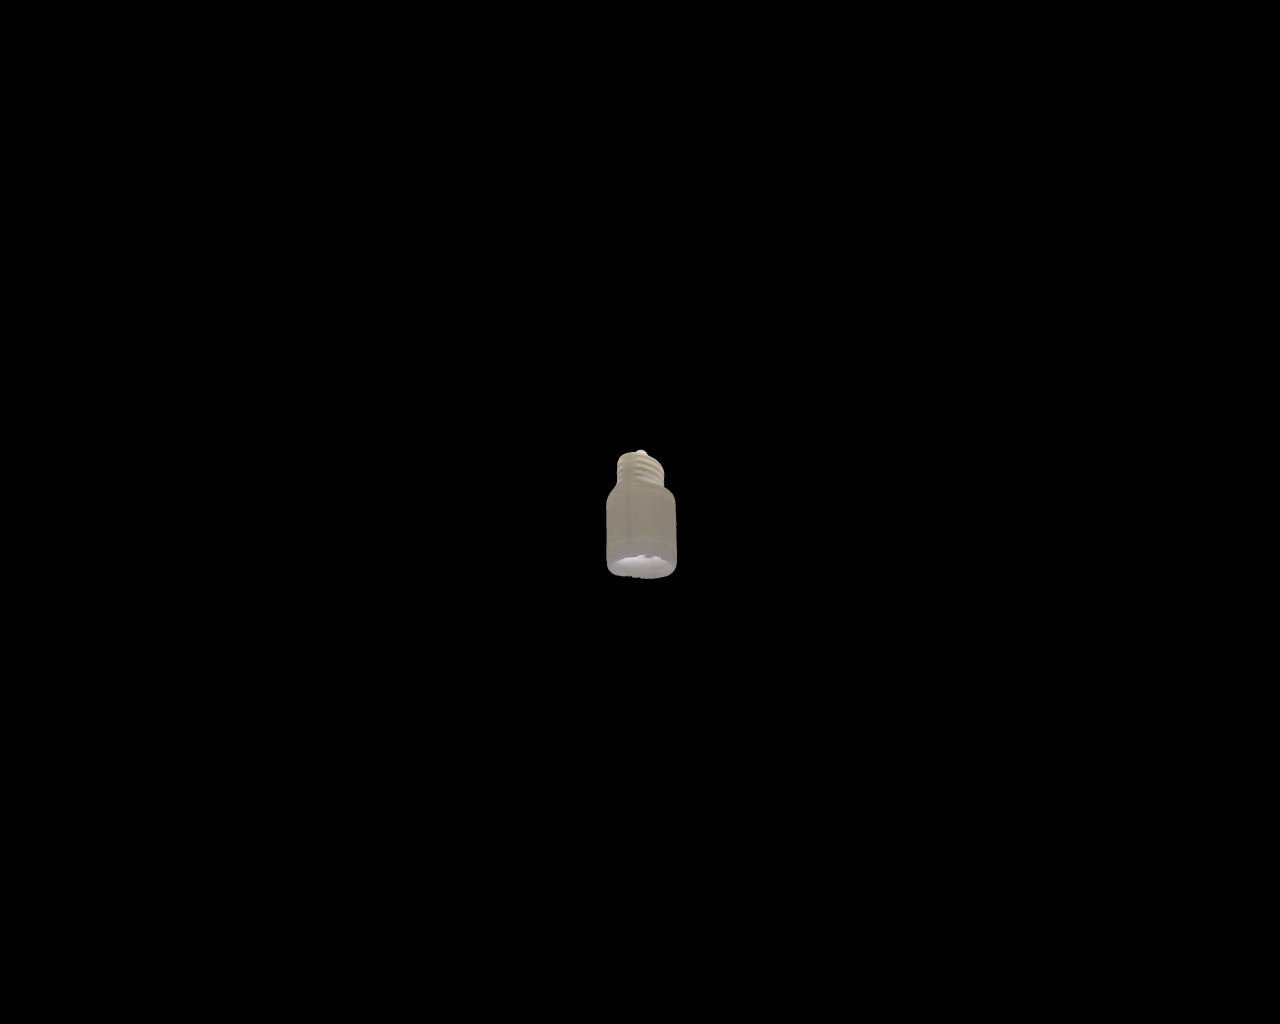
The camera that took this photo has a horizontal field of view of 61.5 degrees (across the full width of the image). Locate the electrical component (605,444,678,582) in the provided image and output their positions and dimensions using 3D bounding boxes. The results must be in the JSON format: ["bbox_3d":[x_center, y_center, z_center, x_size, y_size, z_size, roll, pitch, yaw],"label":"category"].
[{"bbox_3d":[0.001,-0.003,0.650,0.043,0.081,0.043,0,-22,0],"label":"electrical component"}]
